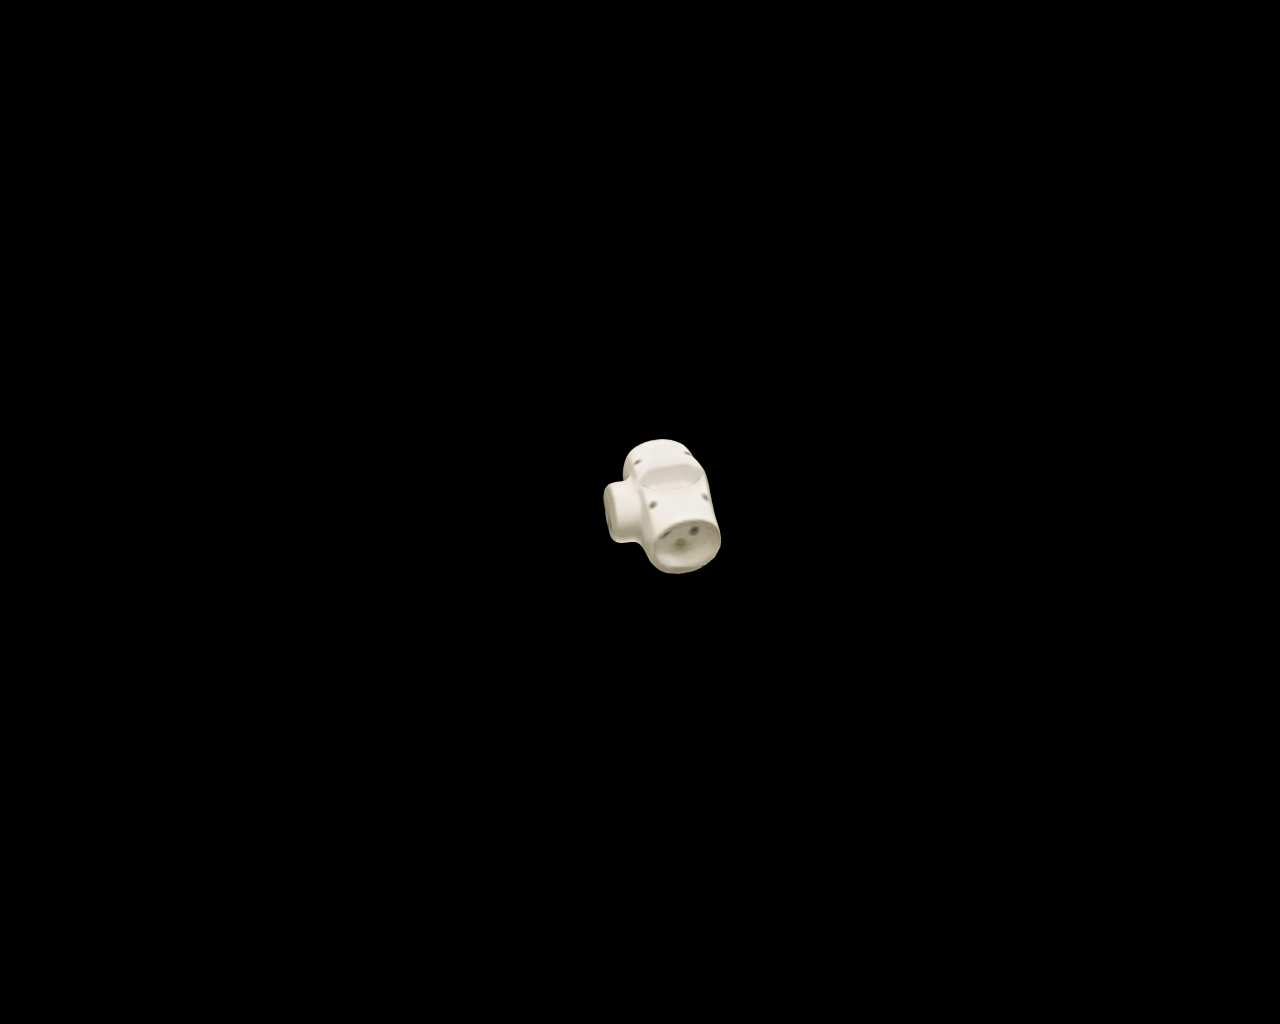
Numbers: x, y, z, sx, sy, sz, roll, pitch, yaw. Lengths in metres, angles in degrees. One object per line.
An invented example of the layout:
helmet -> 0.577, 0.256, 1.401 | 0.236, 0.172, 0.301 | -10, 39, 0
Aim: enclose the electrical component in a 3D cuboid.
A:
electrical component -> 0.001, -0.003, 0.650 | 0.079, 0.043, 0.077 | -8, 44, -8
